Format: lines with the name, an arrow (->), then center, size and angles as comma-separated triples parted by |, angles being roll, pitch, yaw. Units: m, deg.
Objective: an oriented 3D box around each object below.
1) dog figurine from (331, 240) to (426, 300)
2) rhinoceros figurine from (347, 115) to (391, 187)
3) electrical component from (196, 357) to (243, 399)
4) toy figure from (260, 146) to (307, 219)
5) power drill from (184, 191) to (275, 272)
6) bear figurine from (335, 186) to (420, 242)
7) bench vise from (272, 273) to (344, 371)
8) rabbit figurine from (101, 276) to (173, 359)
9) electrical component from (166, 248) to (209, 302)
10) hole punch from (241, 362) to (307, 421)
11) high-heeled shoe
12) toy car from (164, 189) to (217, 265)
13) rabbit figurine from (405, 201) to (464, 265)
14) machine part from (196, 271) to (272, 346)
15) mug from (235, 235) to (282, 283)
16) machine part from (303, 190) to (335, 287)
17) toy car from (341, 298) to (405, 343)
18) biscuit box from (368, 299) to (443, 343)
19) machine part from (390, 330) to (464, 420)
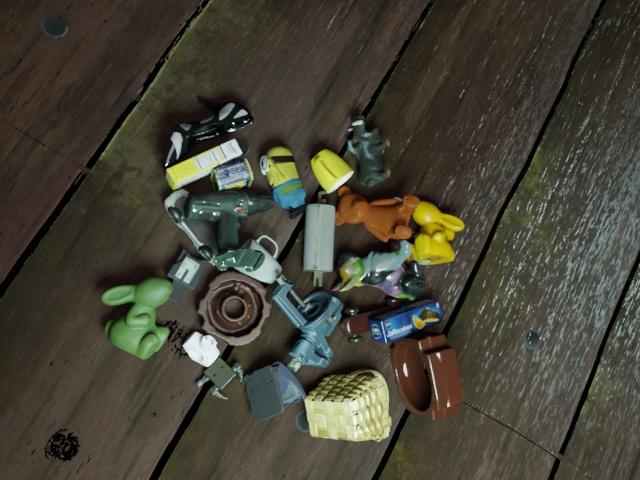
dog figurine -> 0.141, 0.099, 1.381 | 0.219, 0.108, 0.191 | -27, 96, -14
rhinoceros figurine -> 0.125, -0.235, 1.426 | 0.112, 0.073, 0.190 | -9, 89, -8
electrical component -> -0.231, 0.326, 1.273 | 0.078, 0.045, 0.102 | 33, 71, 17
toy figure -> -0.086, -0.146, 1.343 | 0.089, 0.082, 0.180 | -25, 85, -37
power drill -> -0.186, -0.031, 1.233 | 0.232, 0.086, 0.207 | 3, 57, -31
bear figurine -> 0.135, -0.073, 1.369 | 0.196, 0.132, 0.120 | 20, 78, -6
bench vise -> -0.046, 0.188, 1.292 | 0.223, 0.129, 0.240 | -47, 117, -23
rabbit figurine -> -0.397, 0.152, 1.200 | 0.159, 0.121, 0.170 | 26, 92, 8
electrical component -> -0.321, 0.087, 1.262 | 0.075, 0.048, 0.119 | 28, 77, -13
hole punch -> -0.107, 0.351, 1.268 | 0.092, 0.142, 0.116 | -3, 68, -46
high-heeled shoe -> -0.265, -0.242, 1.283 | 0.145, 0.086, 0.249 | 24, 65, -2
toy car -> -0.288, -0.031, 1.281 | 0.073, 0.056, 0.201 | -41, 99, -24
rabbit figurine -> 0.302, -0.027, 1.439 | 0.162, 0.121, 0.173 | -4, 67, -12
machine part -> -0.207, 0.163, 1.288 | 0.179, 0.056, 0.179 | 2, 83, -17
mug -> -0.142, 0.048, 1.310 | 0.107, 0.081, 0.109 | 39, 78, -20
machine part -> -0.003, -0.004, 1.357 | 0.079, 0.079, 0.243 | 4, 84, -17
toy car -> 0.140, 0.203, 1.388 | 0.202, 0.053, 0.089 | -10, 89, -32
biscuit box -> 0.220, 0.205, 1.372 | 0.203, 0.059, 0.062 | -14, 93, -31
machine part -> 0.266, 0.332, 1.344 | 0.087, 0.201, 0.201 | -11, 88, -20
